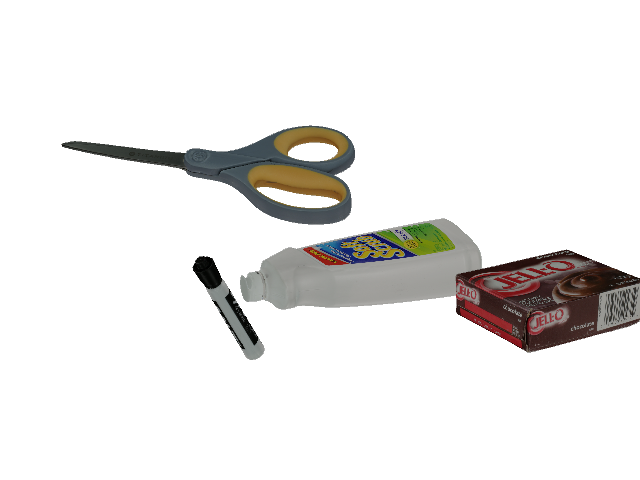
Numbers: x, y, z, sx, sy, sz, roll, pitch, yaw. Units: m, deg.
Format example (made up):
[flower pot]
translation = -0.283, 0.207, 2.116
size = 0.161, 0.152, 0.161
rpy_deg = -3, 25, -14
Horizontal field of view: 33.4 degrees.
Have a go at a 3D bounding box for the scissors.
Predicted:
[scissors]
translation = -0.065, -0.061, 0.718
size = 0.202, 0.016, 0.096
rpy_deg = 20, 47, 19

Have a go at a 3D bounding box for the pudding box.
[pudding box]
translation = 0.172, 0.043, 0.807
size = 0.113, 0.039, 0.090
rpy_deg = -9, 20, -27

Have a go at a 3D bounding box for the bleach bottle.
[bleach bottle]
translation = 0.040, 0.035, 1.147
size = 0.250, 0.068, 0.103
rpy_deg = -9, 31, -19

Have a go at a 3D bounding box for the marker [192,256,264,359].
[marker]
translation = -0.079, 0.058, 0.918
size = 0.020, 0.020, 0.121
rpy_deg = 0, -44, 28
